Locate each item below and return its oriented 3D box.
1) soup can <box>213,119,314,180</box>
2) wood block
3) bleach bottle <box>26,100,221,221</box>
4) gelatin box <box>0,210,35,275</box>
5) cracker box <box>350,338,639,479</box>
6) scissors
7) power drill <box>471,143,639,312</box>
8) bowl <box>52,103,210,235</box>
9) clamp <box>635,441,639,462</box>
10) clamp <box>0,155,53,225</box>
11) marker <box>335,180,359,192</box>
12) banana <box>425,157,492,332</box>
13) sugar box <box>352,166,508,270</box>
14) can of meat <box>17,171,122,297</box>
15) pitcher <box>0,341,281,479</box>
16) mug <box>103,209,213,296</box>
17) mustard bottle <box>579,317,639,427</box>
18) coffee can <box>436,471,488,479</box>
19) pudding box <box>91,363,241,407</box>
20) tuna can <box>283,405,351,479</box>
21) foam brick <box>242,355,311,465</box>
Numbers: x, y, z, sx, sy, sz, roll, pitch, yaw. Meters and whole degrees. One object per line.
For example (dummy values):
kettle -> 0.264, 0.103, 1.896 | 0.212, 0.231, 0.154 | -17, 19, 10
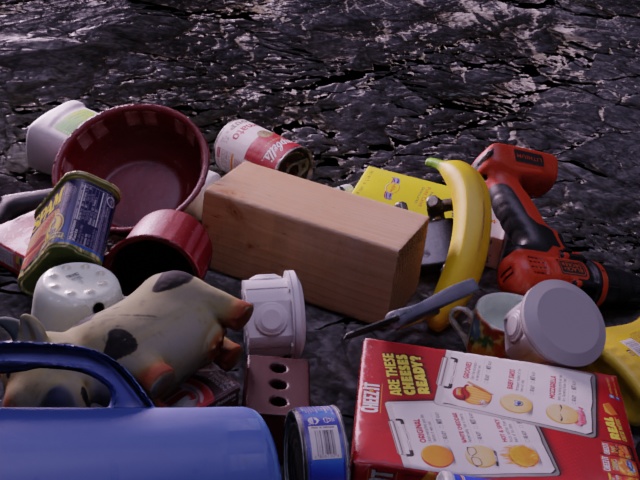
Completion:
soup can -> -0.066, -0.094, 1.243 | 0.102, 0.068, 0.068 | 28, 35, 34
wood block -> -0.007, 0.002, 1.064 | 0.206, 0.090, 0.090 | 17, 30, 18
bleach bottle -> -0.200, -0.081, 1.195 | 0.251, 0.068, 0.102 | 21, 34, 18
gelatin box -> -0.277, 0.002, 1.060 | 0.073, 0.030, 0.089 | 26, 35, 28
cracker box -> 0.131, 0.161, 0.832 | 0.213, 0.072, 0.164 | 7, 28, 2
scissors -> 0.085, 0.059, 0.922 | 0.096, 0.016, 0.201 | -28, -9, 12
power drill -> 0.240, -0.009, 1.101 | 0.184, 0.057, 0.188 | 9, 46, -32
bowl -> -0.190, -0.062, 1.100 | 0.162, 0.055, 0.162 | -2, 58, 3
clamp -> 0.300, 0.168, 0.858 | 0.165, 0.036, 0.209 | 45, 48, 17
clamp -> -0.350, -0.039, 1.108 | 0.120, 0.039, 0.171 | 23, 33, 28
marker -> 0.011, -0.050, 1.232 | 0.120, 0.020, 0.020 | -19, 39, -38
banana -> 0.139, -0.005, 1.056 | 0.037, 0.070, 0.197 | 27, 53, -35
sugar box -> 0.124, -0.027, 1.190 | 0.176, 0.048, 0.093 | 13, 32, 12
can of meat -> -0.231, 0.000, 0.977 | 0.057, 0.102, 0.084 | 26, 49, -26
pitcher -> -0.154, 0.159, 0.700 | 0.242, 0.149, 0.145 | 0, 29, -21
mug -> -0.159, 0.023, 0.999 | 0.117, 0.093, 0.081 | -6, 23, 10
mustard bottle -> 0.325, 0.106, 0.987 | 0.191, 0.058, 0.096 | -14, 40, -33
coffee can -> 0.143, 0.215, 0.706 | 0.140, 0.103, 0.102 | 8, 29, 1
pudding box -> -0.135, 0.122, 0.872 | 0.114, 0.039, 0.089 | 29, 36, 34
tuna can -> -0.004, 0.164, 0.779 | 0.033, 0.086, 0.086 | -1, 30, -13
foam brick -> -0.036, 0.136, 0.857 | 0.053, 0.051, 0.078 | 5, 29, -6
